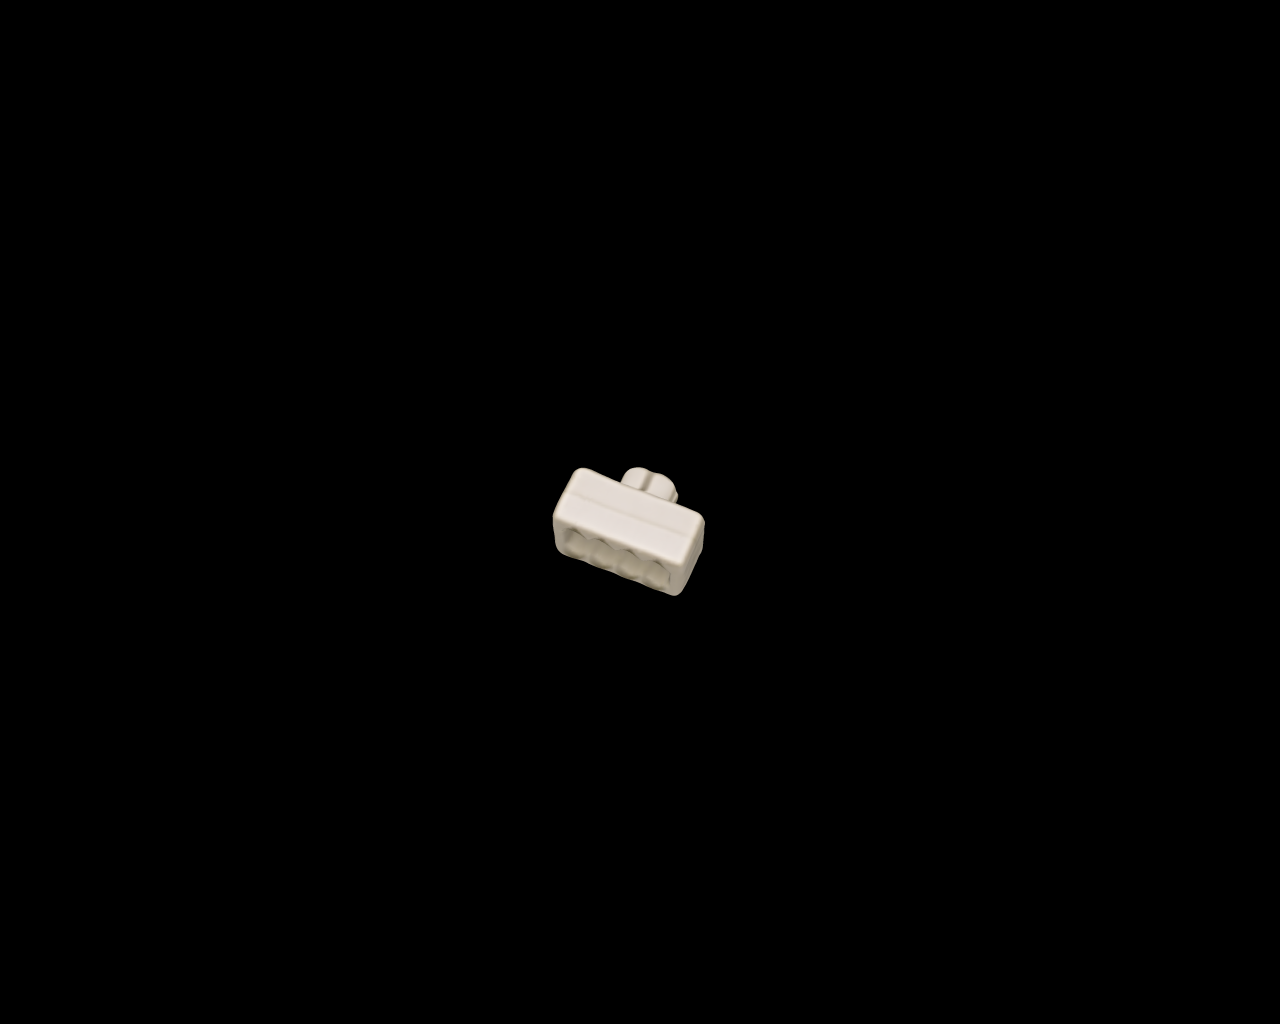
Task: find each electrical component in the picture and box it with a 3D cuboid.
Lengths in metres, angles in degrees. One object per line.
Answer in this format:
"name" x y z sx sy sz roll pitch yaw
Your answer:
"electrical component" 0.001 -0.003 0.650 0.083 0.076 0.047 22 -25 10
